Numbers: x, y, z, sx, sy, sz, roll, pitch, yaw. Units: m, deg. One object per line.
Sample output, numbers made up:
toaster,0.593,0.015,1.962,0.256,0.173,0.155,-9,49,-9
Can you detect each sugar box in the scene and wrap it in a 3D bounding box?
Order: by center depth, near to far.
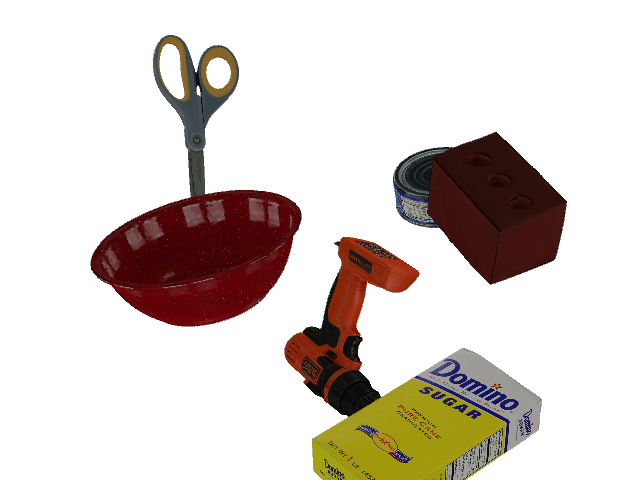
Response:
sugar box,0.089,0.160,0.881,0.176,0.048,0.093,-29,43,-29

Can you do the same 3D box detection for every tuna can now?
tuna can,0.109,-0.050,0.974,0.086,0.034,0.086,-8,35,6

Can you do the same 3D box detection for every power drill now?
power drill,0.043,0.104,1.227,0.057,0.188,0.185,12,16,-42

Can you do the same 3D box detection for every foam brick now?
foam brick,0.111,-0.021,0.684,0.053,0.051,0.078,-21,50,-21

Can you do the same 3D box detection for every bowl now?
bowl,-0.088,0.019,0.809,0.162,0.055,0.162,-11,25,5

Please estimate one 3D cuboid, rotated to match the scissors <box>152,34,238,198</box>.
scissors,-0.109,-0.110,1.060,0.096,0.202,0.016,-18,-1,-25
